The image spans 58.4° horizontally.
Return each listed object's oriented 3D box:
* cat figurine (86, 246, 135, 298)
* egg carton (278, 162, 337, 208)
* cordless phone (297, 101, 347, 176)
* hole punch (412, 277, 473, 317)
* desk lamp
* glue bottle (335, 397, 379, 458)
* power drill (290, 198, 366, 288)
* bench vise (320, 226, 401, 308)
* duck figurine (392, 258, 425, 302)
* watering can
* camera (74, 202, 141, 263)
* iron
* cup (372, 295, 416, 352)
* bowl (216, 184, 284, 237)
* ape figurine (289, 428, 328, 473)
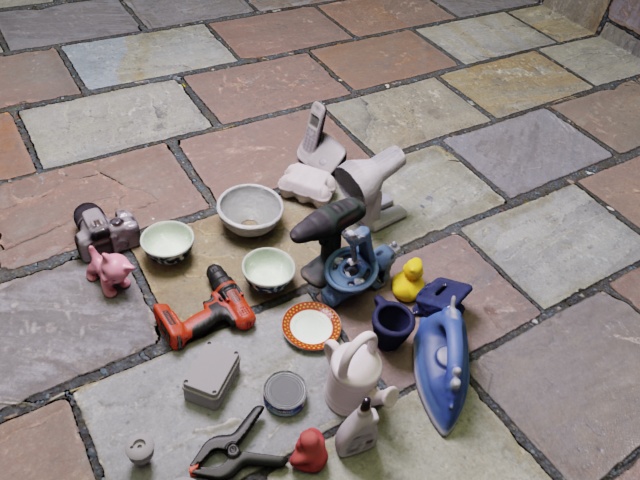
[{"bbox_3d":[-0.457,0.058,1.240,0.127,0.118,0.067,33,50,23],"label":"cat figurine"},{"bbox_3d":[-0.033,-0.147,1.541,0.150,0.069,0.107,17,45,9],"label":"egg carton"},{"bbox_3d":[0.011,-0.282,1.599,0.147,0.185,0.094,37,51,26],"label":"cordless phone"},{"bbox_3d":[0.275,0.132,1.294,0.100,0.091,0.109,35,51,24],"label":"hole punch"},{"bbox_3d":[0.134,-0.130,1.447,0.204,0.213,0.117,-26,54,-29],"label":"desk lamp"},{"bbox_3d":[0.072,0.326,1.013,0.078,0.173,0.037,-10,48,-17],"label":"glue bottle"},{"bbox_3d":[0.012,0.005,1.298,0.075,0.208,0.230,34,50,24],"label":"power drill"},{"bbox_3d":[0.092,0.032,1.275,0.121,0.220,0.208,30,49,20],"label":"bench vise"},{"bbox_3d":[0.212,0.086,1.334,0.077,0.086,0.105,21,46,12],"label":"duck figurine"},{"bbox_3d":[0.074,0.246,1.077,0.172,0.194,0.101,23,47,14],"label":"watering can"},{"bbox_3d":[-0.510,-0.039,1.339,0.143,0.101,0.136,-22,52,-27],"label":"camera"},{"bbox_3d":[0.258,0.243,1.145,0.118,0.141,0.258,7,45,-1],"label":"iron"},{"bbox_3d":[0.142,0.183,1.220,0.092,0.095,0.117,-16,50,-23],"label":"cup"},{"bbox_3d":[-0.174,-0.062,1.431,0.167,0.075,0.167,4,45,-4],"label":"bowl"},{"bbox_3d":[-0.019,0.367,1.015,0.078,0.092,0.076,-28,55,-31],"label":"ape figurine"}]
